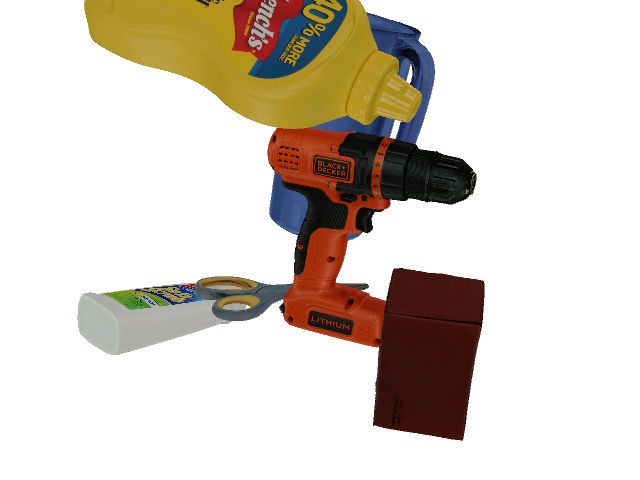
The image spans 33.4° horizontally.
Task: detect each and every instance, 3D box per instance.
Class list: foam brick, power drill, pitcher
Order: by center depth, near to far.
[{"bbox_3d":[0.060,0.062,0.591,0.053,0.078,0.051,8,29,7],"label":"foam brick"},{"bbox_3d":[0.038,-0.003,0.942,0.185,0.188,0.057,13,24,20],"label":"power drill"},{"bbox_3d":[0.026,-0.123,1.146,0.145,0.243,0.149,10,18,-7],"label":"pitcher"}]

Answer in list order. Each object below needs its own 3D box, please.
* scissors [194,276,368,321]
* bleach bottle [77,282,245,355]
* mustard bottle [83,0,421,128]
[{"bbox_3d":[-0.040,0.066,1.197,0.201,0.016,0.096,4,25,-6],"label":"scissors"},{"bbox_3d":[-0.202,0.094,1.477,0.250,0.068,0.103,-11,26,-43],"label":"bleach bottle"},{"bbox_3d":[-0.031,-0.116,0.606,0.192,0.096,0.058,28,-27,12],"label":"mustard bottle"}]
